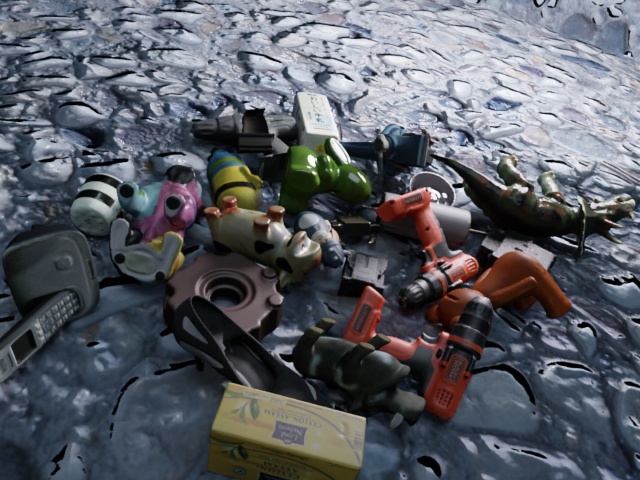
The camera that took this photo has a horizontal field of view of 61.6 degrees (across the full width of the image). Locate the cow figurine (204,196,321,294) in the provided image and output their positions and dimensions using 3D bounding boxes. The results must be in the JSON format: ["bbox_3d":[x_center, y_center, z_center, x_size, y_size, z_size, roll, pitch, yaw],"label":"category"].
[{"bbox_3d":[-0.089,0.009,0.880,0.195,0.127,0.085,13,37,22],"label":"cow figurine"}]

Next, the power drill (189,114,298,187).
[{"bbox_3d":[-0.136,-0.197,1.135,0.232,0.085,0.207,-12,39,-27],"label":"power drill"}]

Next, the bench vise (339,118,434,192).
[{"bbox_3d":[0.127,-0.189,1.146,0.241,0.128,0.223,12,19,34],"label":"bench vise"}]

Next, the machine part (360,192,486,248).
[{"bbox_3d":[0.197,-0.038,1.034,0.243,0.079,0.079,12,40,0],"label":"machine part"}]

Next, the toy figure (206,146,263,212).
[{"bbox_3d":[-0.168,-0.105,1.007,0.089,0.082,0.180,-20,54,-19],"label":"toy figure"}]

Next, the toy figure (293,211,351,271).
[{"bbox_3d":[-0.003,-0.001,0.931,0.057,0.064,0.155,32,9,-34],"label":"toy figure"}]

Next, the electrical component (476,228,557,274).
[{"bbox_3d":[0.363,0.040,1.005,0.134,0.058,0.115,29,40,17],"label":"electrical component"}]

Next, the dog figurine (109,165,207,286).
[{"bbox_3d":[-0.252,-0.030,0.886,0.109,0.191,0.219,10,5,0],"label":"dog figurine"}]

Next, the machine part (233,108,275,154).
[{"bbox_3d":[-0.131,-0.214,1.067,0.084,0.039,0.139,-5,44,-2],"label":"machine part"}]

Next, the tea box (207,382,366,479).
[{"bbox_3d":[-0.040,0.238,0.626,0.170,0.098,0.068,12,39,1],"label":"tea box"}]

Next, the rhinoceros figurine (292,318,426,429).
[{"bbox_3d":[0.049,0.178,0.711,0.190,0.112,0.073,22,10,17],"label":"rhinoceros figurine"}]

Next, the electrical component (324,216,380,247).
[{"bbox_3d":[0.058,-0.017,0.998,0.102,0.045,0.078,-2,14,-22],"label":"electrical component"}]

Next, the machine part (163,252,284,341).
[{"bbox_3d":[-0.143,0.090,0.803,0.179,0.056,0.179,7,40,-6],"label":"machine part"}]

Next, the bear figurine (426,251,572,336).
[{"bbox_3d":[0.284,0.110,0.874,0.196,0.120,0.131,-38,103,-15],"label":"bear figurine"}]

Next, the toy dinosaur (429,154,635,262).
[{"bbox_3d":[0.413,-0.065,1.072,0.405,0.131,0.192,10,36,-11],"label":"toy dinosaur"}]

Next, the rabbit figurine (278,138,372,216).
[{"bbox_3d":[0.014,-0.115,1.039,0.170,0.121,0.159,12,42,-10],"label":"rabbit figurine"}]

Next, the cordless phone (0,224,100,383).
[{"bbox_3d":[-0.372,0.076,0.681,0.089,0.146,0.184,11,36,10],"label":"cordless phone"}]

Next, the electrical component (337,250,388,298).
[{"bbox_3d":[0.077,0.051,0.919,0.075,0.047,0.119,18,41,4],"label":"electrical component"}]

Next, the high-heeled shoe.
[{"bbox_3d":[-0.071,0.155,0.676,0.249,0.145,0.086,19,40,9],"label":"high-heeled shoe"}]

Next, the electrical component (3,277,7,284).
[{"bbox_3d":[-0.421,0.040,0.808,0.063,0.021,0.094,20,40,8],"label":"electrical component"}]
